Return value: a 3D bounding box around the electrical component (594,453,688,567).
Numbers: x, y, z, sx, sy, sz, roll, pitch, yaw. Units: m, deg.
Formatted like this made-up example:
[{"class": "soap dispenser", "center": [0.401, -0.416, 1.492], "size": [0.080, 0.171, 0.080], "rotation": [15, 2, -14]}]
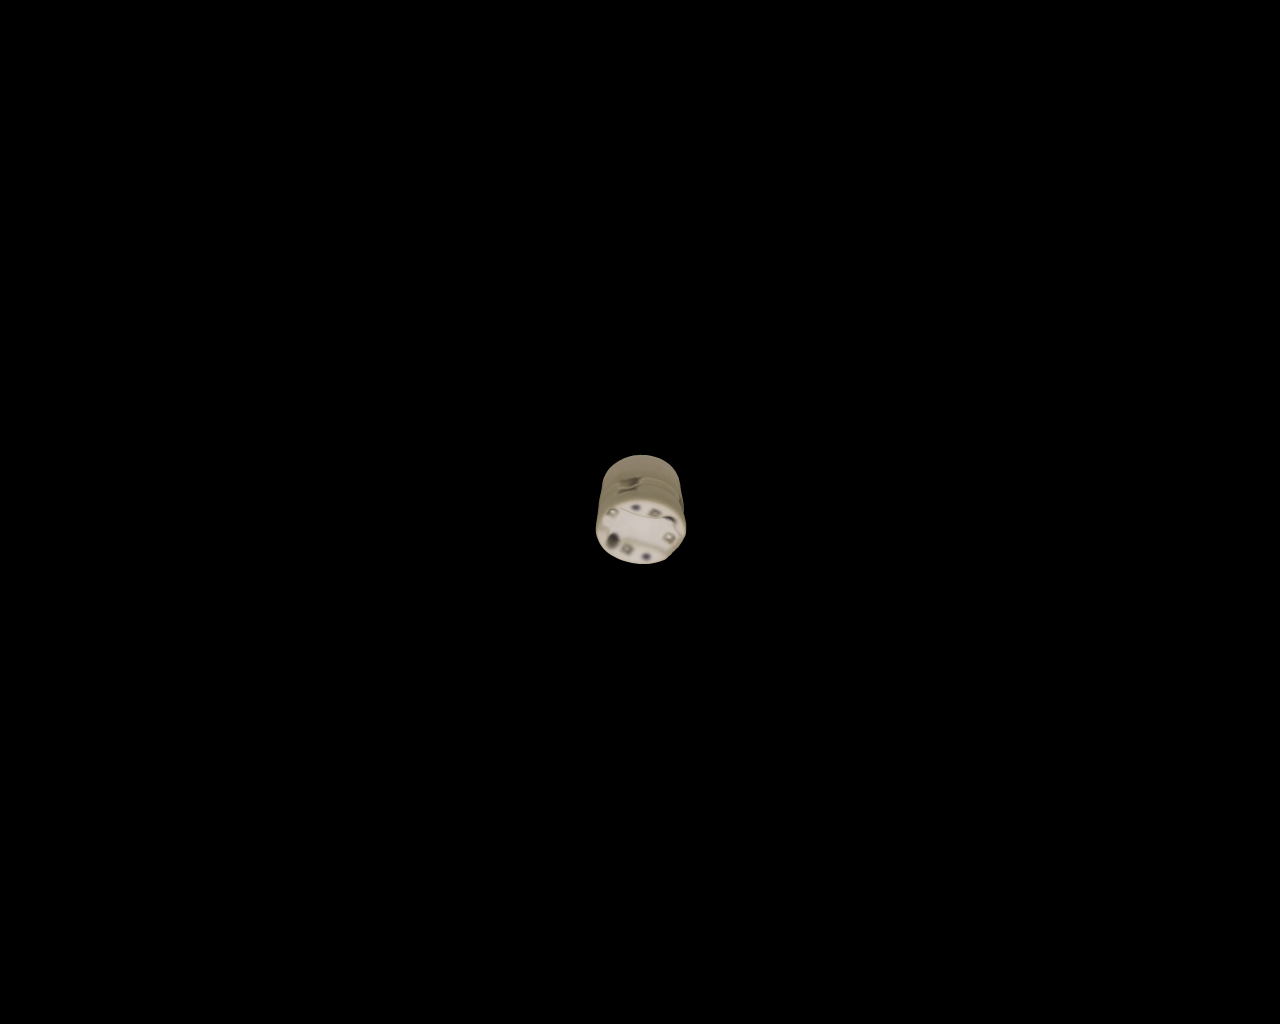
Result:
[{"class": "electrical component", "center": [0.001, -0.003, 0.650], "size": [0.055, 0.055, 0.047], "rotation": [0, 41, 0]}]
